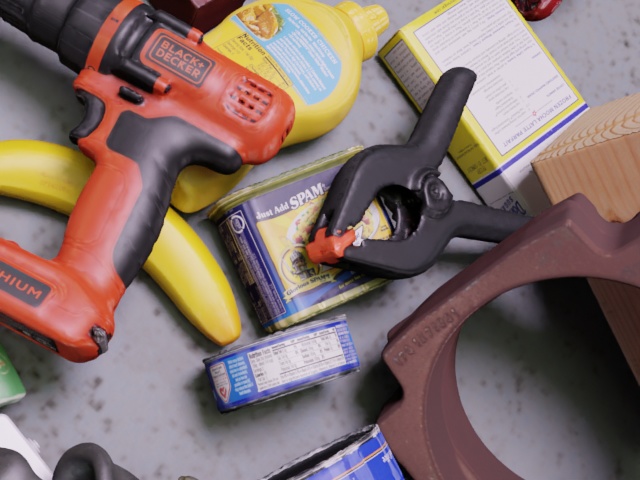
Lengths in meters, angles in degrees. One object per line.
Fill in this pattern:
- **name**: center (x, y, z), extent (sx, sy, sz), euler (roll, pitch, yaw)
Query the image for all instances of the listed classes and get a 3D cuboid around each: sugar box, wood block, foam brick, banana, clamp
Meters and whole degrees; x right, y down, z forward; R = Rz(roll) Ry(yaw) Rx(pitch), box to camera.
- **sugar box**: center (0.128, -0.084, 0.722), extent (0.093, 0.048, 0.176), euler (-35, 92, -24)
- **wood block**: center (0.228, 0.014, 0.661), extent (0.090, 0.091, 0.206), euler (-38, 105, -41)
- **foam brick**: center (-0.084, -0.174, 0.670), extent (0.051, 0.053, 0.078), euler (-35, 89, -24)
- **banana**: center (-0.125, -0.008, 0.618), extent (0.197, 0.037, 0.069), euler (27, 72, -9)
- **clamp**: center (0.058, -0.036, 0.633), extent (0.171, 0.039, 0.120), euler (-18, 83, -39)

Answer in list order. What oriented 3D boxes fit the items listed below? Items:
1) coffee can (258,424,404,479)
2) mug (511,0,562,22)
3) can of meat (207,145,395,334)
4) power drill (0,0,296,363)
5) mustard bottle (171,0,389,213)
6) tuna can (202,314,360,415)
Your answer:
- **coffee can**: center (0.018, 0.186, 0.576), extent (0.102, 0.103, 0.140), euler (-25, 84, -23)
- **mug**: center (0.155, -0.207, 0.745), extent (0.093, 0.082, 0.117), euler (7, 73, -17)
- **can of meat**: center (-0.004, 0.001, 0.646), extent (0.102, 0.058, 0.084), euler (-23, 85, -23)
- **power drill**: center (-0.130, -0.045, 0.559), extent (0.184, 0.057, 0.187), euler (29, 73, 3)
- **mustard bottle**: center (-0.033, -0.100, 0.663), extent (0.191, 0.058, 0.096), euler (-33, 71, -24)
- **tuna can**: center (-0.021, 0.071, 0.604), extent (0.086, 0.086, 0.034), euler (-15, 82, -22)
